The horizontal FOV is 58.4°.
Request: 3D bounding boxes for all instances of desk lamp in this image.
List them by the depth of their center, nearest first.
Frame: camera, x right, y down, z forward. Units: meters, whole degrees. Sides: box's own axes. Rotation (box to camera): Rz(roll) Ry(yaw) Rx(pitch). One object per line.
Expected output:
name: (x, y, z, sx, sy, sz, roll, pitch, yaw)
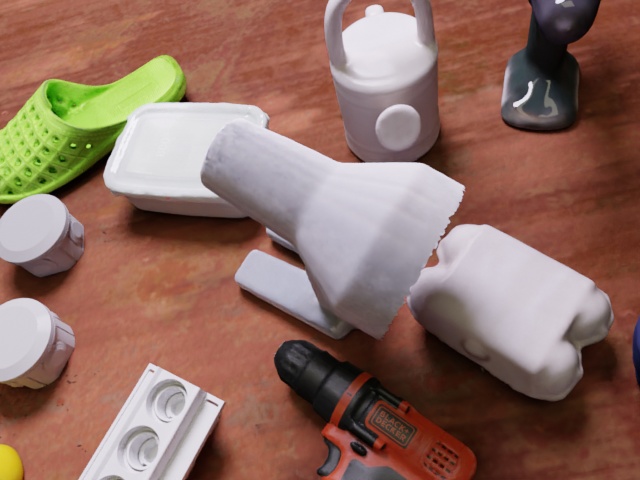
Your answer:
desk lamp: (0.004, 0.002, 0.446, 0.202, 0.214, 0.118, 24, 70, 22)

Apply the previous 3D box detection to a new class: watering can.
watering can: (0.063, -0.157, 0.528, 0.101, 0.194, 0.172, -29, 60, -4)

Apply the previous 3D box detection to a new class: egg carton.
egg carton: (0.151, 0.055, 0.469, 0.150, 0.069, 0.107, 31, 73, 25)

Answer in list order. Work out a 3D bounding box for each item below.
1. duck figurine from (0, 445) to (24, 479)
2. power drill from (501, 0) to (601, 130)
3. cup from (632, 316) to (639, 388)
duck figurine: (-0.317, 0.212, 0.476, 0.104, 0.086, 0.077, -37, 61, -9)
power drill: (0.210, -0.199, 0.511, 0.075, 0.209, 0.230, 6, 64, 15)
cup: (0.279, 0.088, 0.410, 0.117, 0.095, 0.092, 7, 64, 16)
